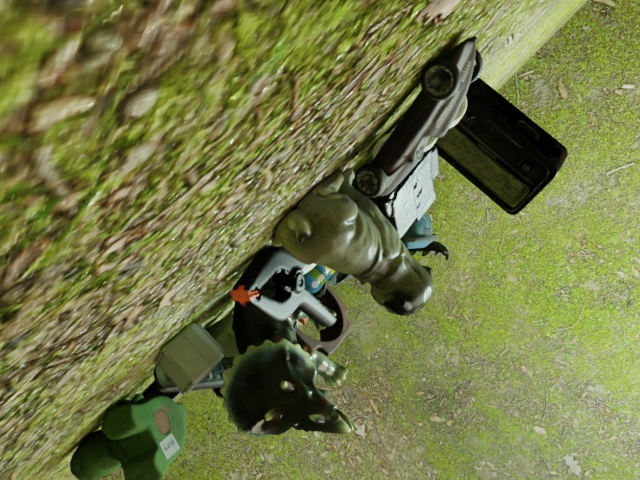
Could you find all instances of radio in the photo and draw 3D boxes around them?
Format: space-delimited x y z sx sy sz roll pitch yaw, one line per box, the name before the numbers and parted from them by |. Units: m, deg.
radio | 0.300 -0.165 0.934 0.073 0.229 0.131 -46 175 -41

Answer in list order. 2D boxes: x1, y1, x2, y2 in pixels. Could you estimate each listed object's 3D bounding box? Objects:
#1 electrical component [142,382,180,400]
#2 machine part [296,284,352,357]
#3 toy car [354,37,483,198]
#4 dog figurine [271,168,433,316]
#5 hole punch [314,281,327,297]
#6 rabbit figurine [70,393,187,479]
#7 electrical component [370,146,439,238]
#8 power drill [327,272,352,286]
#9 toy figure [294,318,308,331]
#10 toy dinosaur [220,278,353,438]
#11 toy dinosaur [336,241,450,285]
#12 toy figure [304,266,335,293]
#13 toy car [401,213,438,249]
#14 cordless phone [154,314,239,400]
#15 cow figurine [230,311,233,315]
electrical component | -0.267 0.259 0.980 0.119 0.048 0.075 -42 177 -6
machine part | -0.041 0.166 1.182 0.087 0.201 0.201 -43 178 31
toy car | 0.108 -0.122 0.576 0.089 0.053 0.202 -36 166 -49
dog figurine | 0.051 0.023 0.630 0.121 0.190 0.172 -46 174 34
hole punch | -0.025 0.050 1.102 0.142 0.092 0.115 108 -3 -78
rabbit figurine | -0.298 0.297 0.816 0.170 0.121 0.159 -26 -171 15
electrical component | 0.119 -0.076 0.767 0.134 0.058 0.114 -51 150 -17
power drill | 0.009 0.094 1.404 0.232 0.086 0.207 -16 -178 -15
toy figure | -0.063 0.162 1.043 0.154 0.064 0.057 -49 149 -40
toy dinosaur | -0.068 0.132 0.786 0.131 0.192 0.405 -38 -137 14
toy dinosaur | 0.122 0.014 1.198 0.472 0.105 0.198 -9 -150 51
toy figure | 0.001 0.036 0.998 0.180 0.082 0.089 -51 149 -3
toy car | 0.110 -0.035 0.888 0.162 0.102 0.109 2 -178 40
cordless phone | -0.178 0.186 0.846 0.184 0.147 0.088 5 125 -34
cow figurine | -0.134 0.151 1.035 0.167 0.068 0.098 -41 -178 11
